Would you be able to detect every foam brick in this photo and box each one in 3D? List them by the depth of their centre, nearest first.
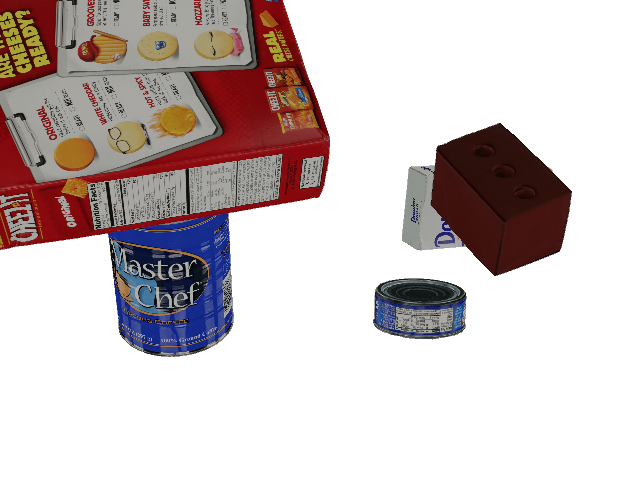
[{"bbox_3d":[0.113,-0.026,0.679,0.053,0.051,0.078,-21,50,-21],"label":"foam brick"}]

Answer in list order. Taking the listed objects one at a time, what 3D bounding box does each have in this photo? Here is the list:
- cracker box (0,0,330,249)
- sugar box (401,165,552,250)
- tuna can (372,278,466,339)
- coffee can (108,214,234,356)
[{"bbox_3d":[-0.117,-0.090,0.690,0.213,0.164,0.072,-10,-34,-12],"label":"cracker box"},{"bbox_3d":[0.185,-0.042,1.254,0.176,0.093,0.048,-6,21,-26],"label":"sugar box"},{"bbox_3d":[0.092,0.062,0.985,0.086,0.034,0.086,1,14,0],"label":"tuna can"},{"bbox_3d":[-0.126,0.012,0.903,0.103,0.140,0.103,0,34,0],"label":"coffee can"}]
